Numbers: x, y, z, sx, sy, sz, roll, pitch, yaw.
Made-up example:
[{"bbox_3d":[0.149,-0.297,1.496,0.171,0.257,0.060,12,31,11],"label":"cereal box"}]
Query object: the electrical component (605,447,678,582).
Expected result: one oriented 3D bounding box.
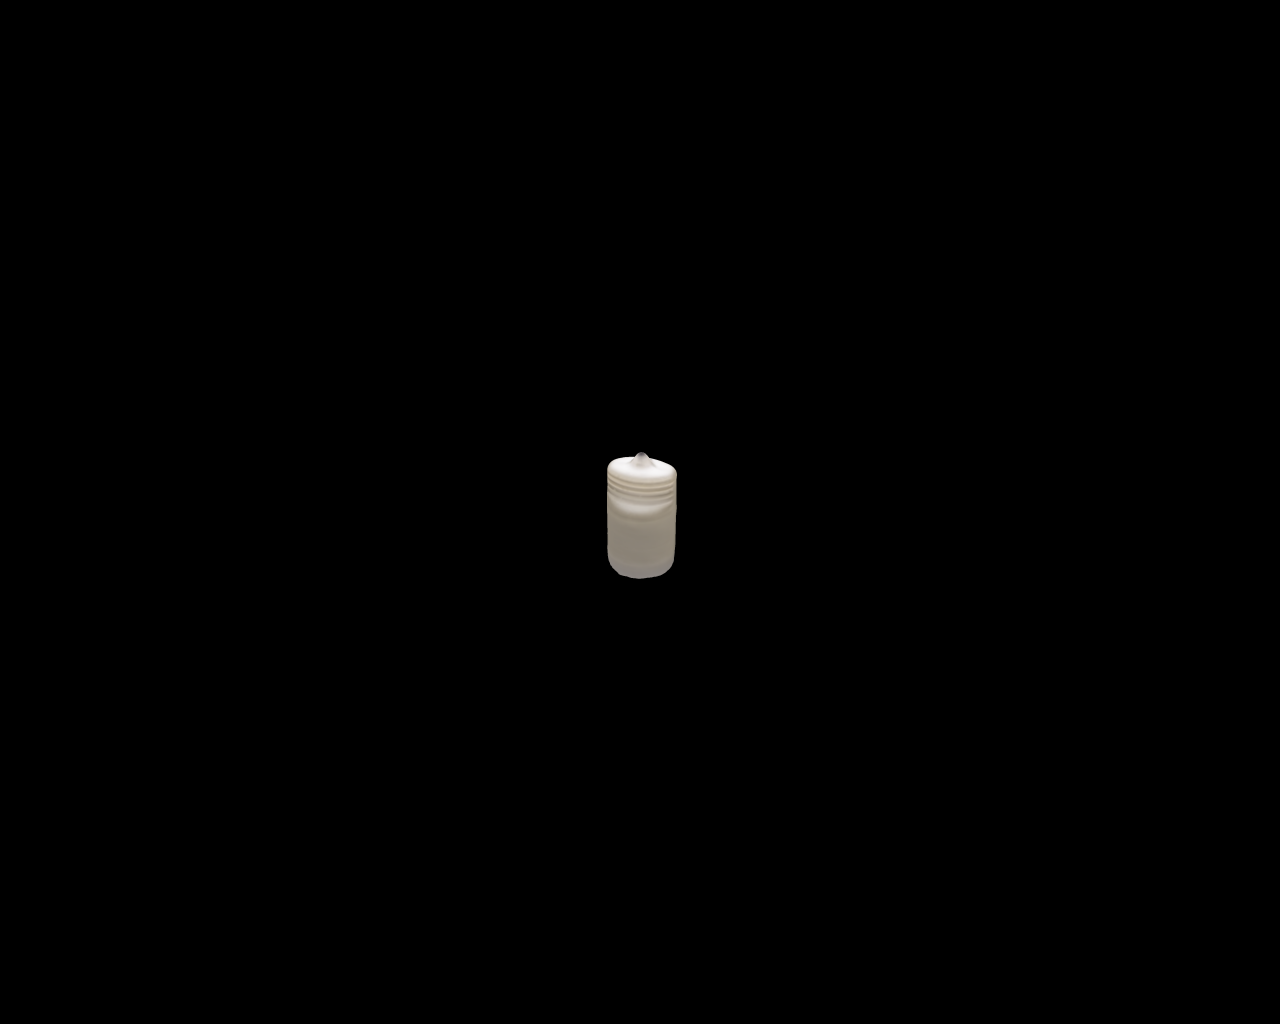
[{"bbox_3d":[0.001,-0.003,0.650,0.043,0.080,0.043,0,35,0],"label":"electrical component"}]
